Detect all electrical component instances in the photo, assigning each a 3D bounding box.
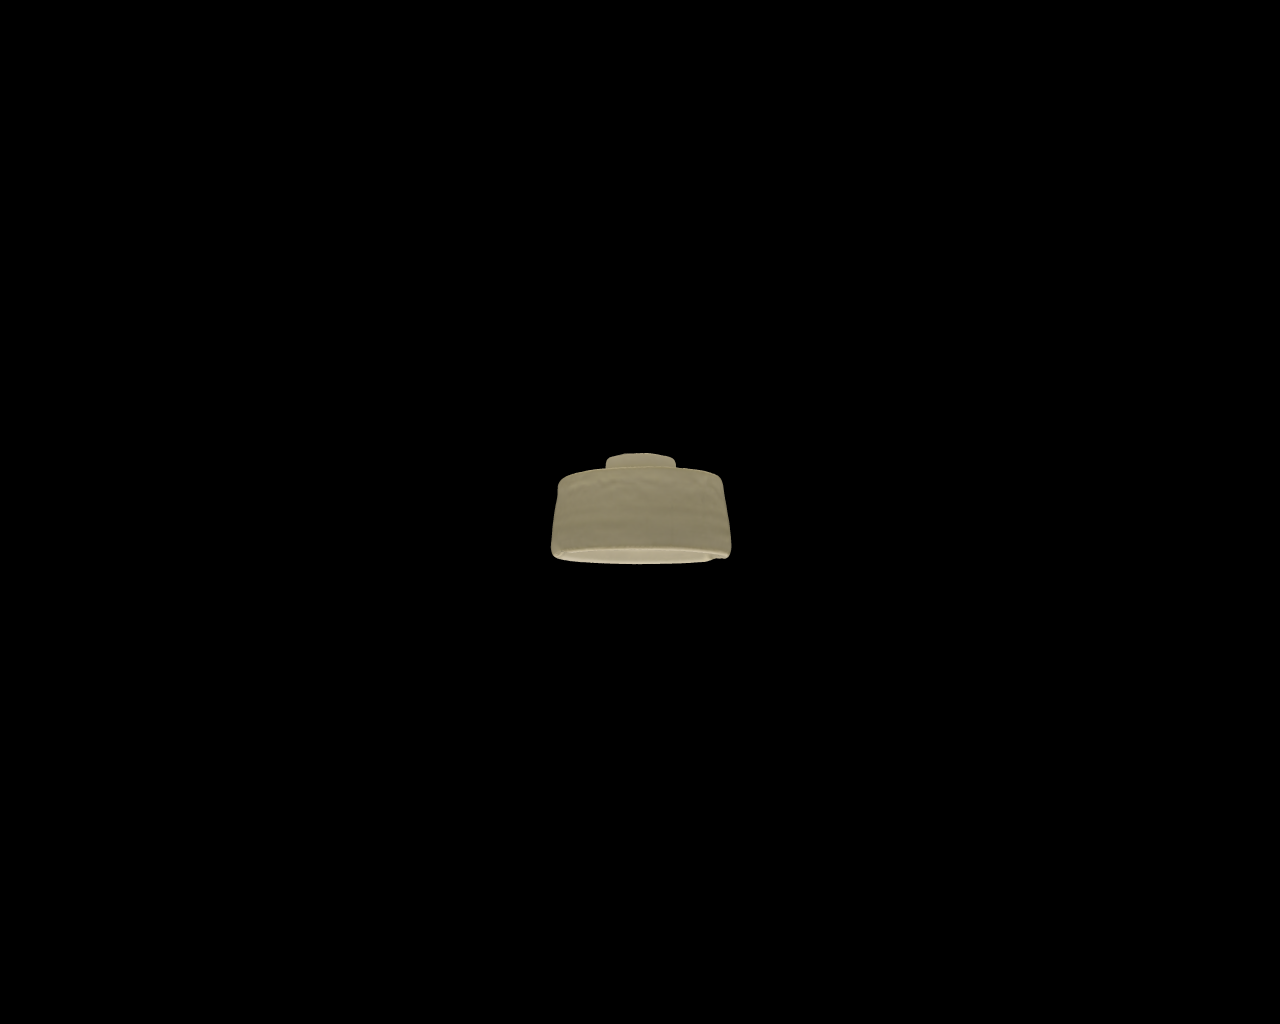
[{"bbox_3d":[0.001,-0.003,0.650,0.108,0.060,0.108,0,-7,0],"label":"electrical component"}]
